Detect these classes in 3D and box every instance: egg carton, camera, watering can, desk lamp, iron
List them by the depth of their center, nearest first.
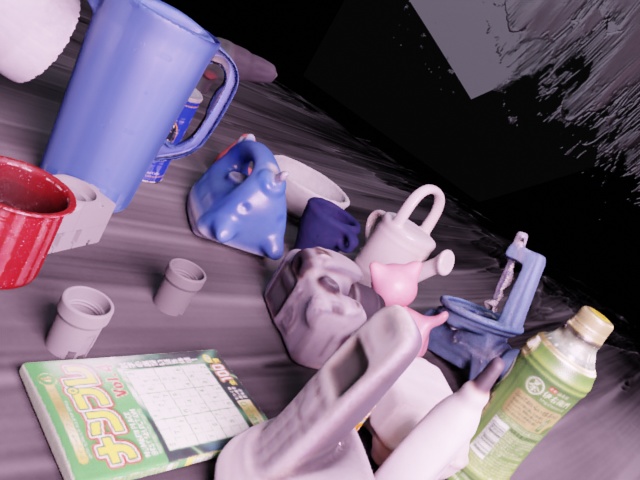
[{"bbox_3d":[-0.380,-0.207,0.581,0.204,0.213,0.117,11,27,-48],"label":"desk lamp"},{"bbox_3d":[0.087,0.172,0.588,0.107,0.069,0.150,25,19,-21],"label":"egg carton"},{"bbox_3d":[0.022,0.077,0.680,0.137,0.100,0.143,21,21,-30],"label":"camera"},{"bbox_3d":[-0.111,-0.083,0.816,0.119,0.141,0.257,20,21,-32],"label":"iron"},{"bbox_3d":[0.143,0.001,0.926,0.172,0.194,0.101,38,19,18],"label":"watering can"}]

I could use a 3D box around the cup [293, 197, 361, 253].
[{"bbox_3d":[0.008,0.003,0.860,0.092,0.095,0.117,16,24,-40],"label":"cup"}]

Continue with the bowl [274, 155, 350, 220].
[{"bbox_3d":[-0.033,-0.082,1.052,0.168,0.074,0.167,29,18,-10],"label":"bowl"}]

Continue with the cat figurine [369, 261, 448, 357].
[{"bbox_3d":[0.112,0.085,0.777,0.127,0.117,0.067,36,18,13],"label":"cat figurine"}]

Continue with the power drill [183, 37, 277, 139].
[{"bbox_3d":[-0.218,-0.266,1.013,0.230,0.208,0.075,23,20,-26],"label":"power drill"}]

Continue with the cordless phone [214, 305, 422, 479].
[{"bbox_3d":[0.010,0.137,0.362,0.094,0.185,0.147,23,20,-25],"label":"cordless phone"}]

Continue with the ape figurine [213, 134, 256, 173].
[{"bbox_3d":[-0.140,-0.143,1.005,0.076,0.092,0.077,25,19,-21],"label":"ape figurine"}]

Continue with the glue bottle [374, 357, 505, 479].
[{"bbox_3d":[0.094,0.161,0.459,0.037,0.173,0.078,41,20,28],"label":"glue bottle"}]

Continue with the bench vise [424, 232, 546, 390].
[{"bbox_3d":[0.260,0.113,0.783,0.207,0.219,0.122,41,20,26],"label":"bench vise"}]
